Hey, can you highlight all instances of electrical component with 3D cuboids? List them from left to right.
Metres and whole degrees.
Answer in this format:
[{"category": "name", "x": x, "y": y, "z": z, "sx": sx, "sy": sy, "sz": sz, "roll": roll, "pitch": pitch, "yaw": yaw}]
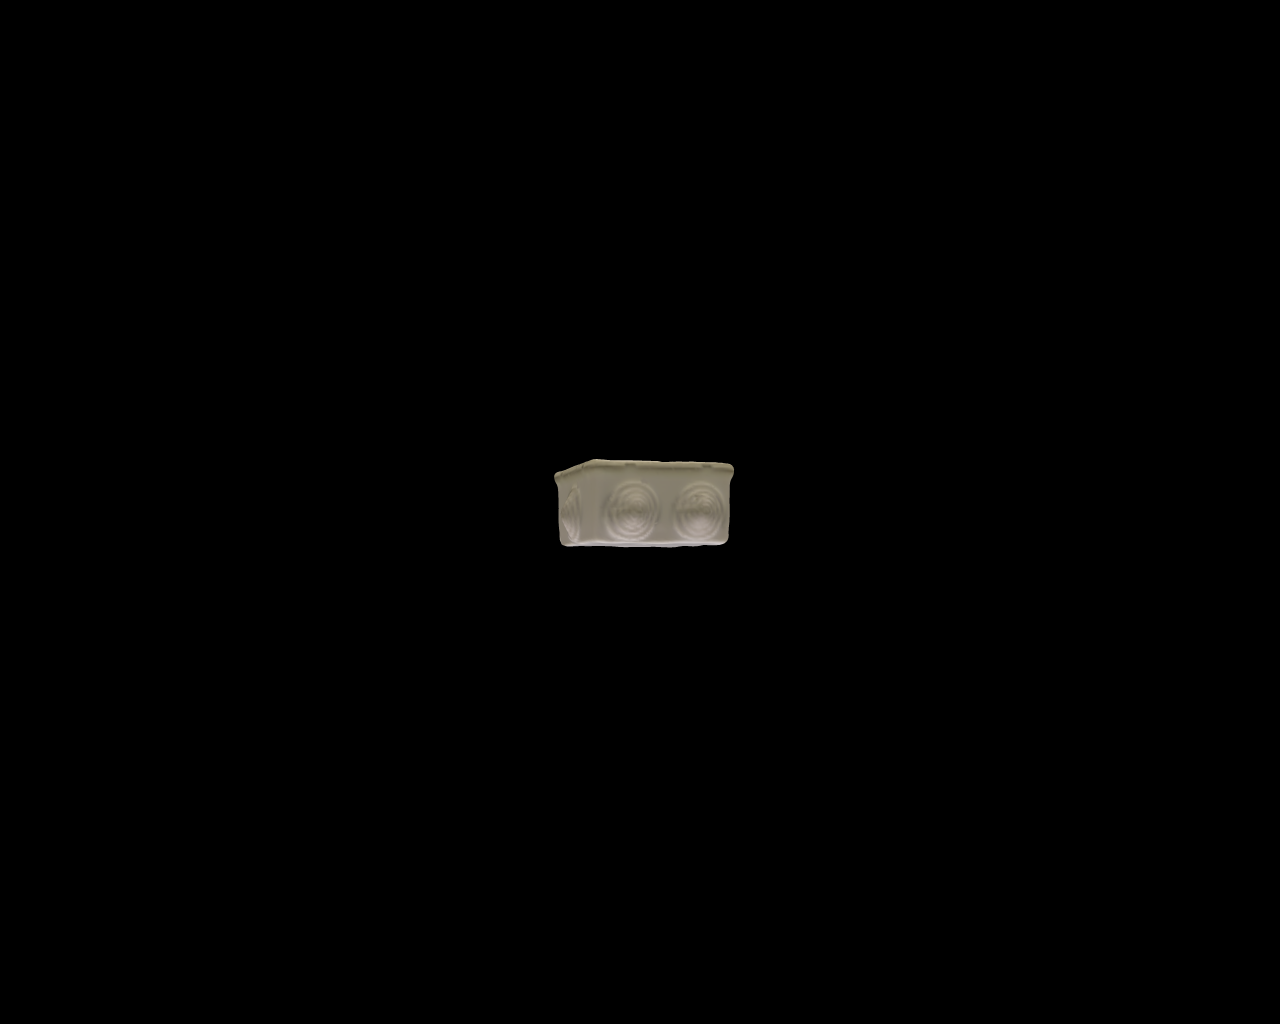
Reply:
[{"category": "electrical component", "x": 0.001, "y": -0.003, "z": 0.650, "sx": 0.100, "sy": 0.048, "sz": 0.099, "roll": 1, "pitch": -3, "yaw": -20}]
